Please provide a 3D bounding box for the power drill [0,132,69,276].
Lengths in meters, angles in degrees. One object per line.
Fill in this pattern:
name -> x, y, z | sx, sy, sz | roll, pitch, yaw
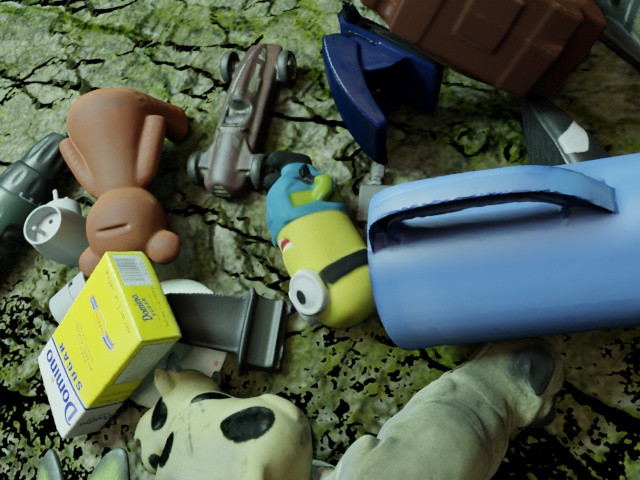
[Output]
power drill -> -0.420, -0.048, 0.641 | 0.207, 0.086, 0.232 | 20, 77, 13

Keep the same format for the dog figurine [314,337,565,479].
dog figurine -> 0.099, 0.136, 0.384 | 0.121, 0.172, 0.190 | 39, 89, 13

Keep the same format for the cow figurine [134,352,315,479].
cow figurine -> -0.086, 0.158, 0.433 | 0.195, 0.085, 0.127 | -14, 52, 41

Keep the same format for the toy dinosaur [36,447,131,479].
toy dinosaur -> -0.139, 0.249, 0.357 | 0.472, 0.105, 0.198 | -4, 103, 26

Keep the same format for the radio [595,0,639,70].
radio -> 0.298, -0.267, 0.458 | 0.073, 0.229, 0.131 | -33, 61, -5

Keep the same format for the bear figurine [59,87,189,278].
bear figurine -> -0.199, -0.058, 0.578 | 0.120, 0.132, 0.195 | -18, 84, 8

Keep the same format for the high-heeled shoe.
high-heeled shoe -> 0.280, -0.048, 0.459 | 0.145, 0.086, 0.249 | -18, 70, 3

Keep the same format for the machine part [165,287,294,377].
machine part -> -0.099, 0.081, 0.511 | 0.139, 0.039, 0.084 | 12, 75, -2

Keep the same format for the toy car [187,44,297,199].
toy car -> -0.085, -0.141, 0.602 | 0.089, 0.053, 0.202 | 6, 72, 20

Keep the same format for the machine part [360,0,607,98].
machine part -> 0.142, -0.226, 0.494 | 0.201, 0.087, 0.201 | 23, 42, -8

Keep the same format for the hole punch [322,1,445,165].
hole punch -> 0.048, -0.145, 0.530 | 0.116, 0.142, 0.092 | 35, 87, 14

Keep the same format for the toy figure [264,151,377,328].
toy figure -> -0.001, -0.003, 0.510 | 0.089, 0.082, 0.180 | -20, 63, 5

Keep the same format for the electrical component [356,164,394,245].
electrical component -> 0.070, -0.032, 0.534 | 0.063, 0.021, 0.094 | 2, 68, 15
